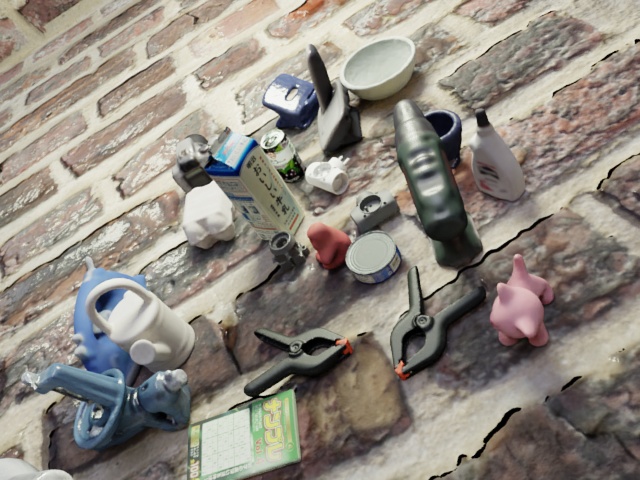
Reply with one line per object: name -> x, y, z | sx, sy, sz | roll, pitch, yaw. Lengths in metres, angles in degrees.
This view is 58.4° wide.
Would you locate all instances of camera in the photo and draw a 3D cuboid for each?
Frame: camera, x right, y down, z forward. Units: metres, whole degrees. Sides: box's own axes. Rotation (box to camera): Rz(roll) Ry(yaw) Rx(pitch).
camera -> -0.265, -0.193, 1.280 | 0.143, 0.101, 0.136 | -27, 44, 7

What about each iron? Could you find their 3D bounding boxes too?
iron -> -0.386, 0.154, 1.016 | 0.118, 0.142, 0.258 | -22, 45, 13

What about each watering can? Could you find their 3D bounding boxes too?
watering can -> -0.295, 0.136, 0.939 | 0.172, 0.195, 0.101 | 21, 65, 41

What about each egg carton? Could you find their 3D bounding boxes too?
egg carton -> -0.219, -0.055, 1.154 | 0.107, 0.070, 0.150 | -21, 45, 13

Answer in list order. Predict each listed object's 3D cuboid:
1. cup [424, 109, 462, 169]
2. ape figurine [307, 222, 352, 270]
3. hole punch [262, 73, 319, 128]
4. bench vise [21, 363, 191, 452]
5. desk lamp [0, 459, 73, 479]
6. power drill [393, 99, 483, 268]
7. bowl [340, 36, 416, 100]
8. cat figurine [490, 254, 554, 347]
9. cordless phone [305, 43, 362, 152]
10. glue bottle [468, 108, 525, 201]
cup -> 0.203, -0.150, 0.969 | 0.091, 0.095, 0.118 | -11, 48, 23
ape figurine -> 0.009, 0.003, 0.951 | 0.076, 0.092, 0.078 | -14, 47, 20
hole punch -> -0.058, -0.312, 1.270 | 0.100, 0.091, 0.109 | 8, 57, 35
bench vise -> -0.310, 0.222, 0.854 | 0.207, 0.220, 0.121 | -36, 43, -2
desk lamp -> -0.342, 0.361, 0.754 | 0.202, 0.214, 0.118 | -13, 47, 21
power drill -> 0.168, -0.067, 0.834 | 0.075, 0.209, 0.229 | -22, 45, 13
bowl -> 0.130, -0.348, 1.202 | 0.167, 0.075, 0.167 | -16, 46, 18
cat figurine -> 0.251, 0.079, 0.723 | 0.067, 0.118, 0.128 | -3, 51, 29
cordless phone -> 0.008, -0.282, 1.135 | 0.094, 0.186, 0.147 | -21, 45, 13
glue bottle -> 0.258, -0.132, 0.864 | 0.077, 0.174, 0.037 | 24, 67, 42
